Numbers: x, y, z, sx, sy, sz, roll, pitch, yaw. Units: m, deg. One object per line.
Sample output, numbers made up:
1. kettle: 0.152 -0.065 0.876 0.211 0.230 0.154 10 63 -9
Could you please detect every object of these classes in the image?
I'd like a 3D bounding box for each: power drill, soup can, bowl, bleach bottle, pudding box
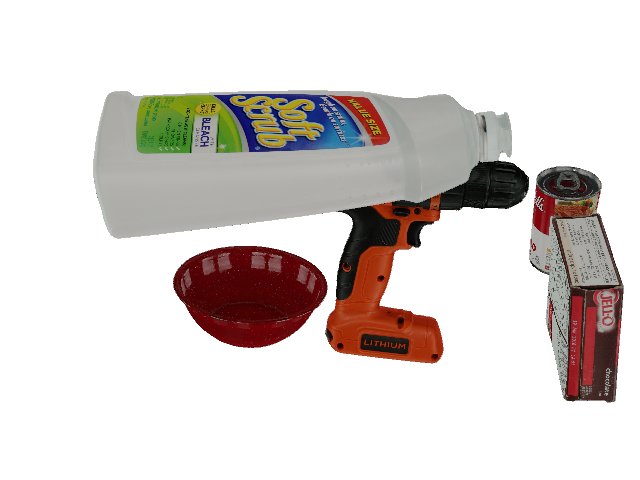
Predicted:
1. power drill: 0.079 0.010 0.929 0.184 0.188 0.057 6 17 5
2. soup can: 0.264 -0.020 1.155 0.068 0.102 0.068 -1 34 1
3. bowl: -0.075 0.066 1.127 0.162 0.055 0.162 4 28 -2
4. bleach bottle: -0.009 -0.058 0.668 0.251 0.068 0.102 -6 40 2
5. pudding box: 0.182 0.044 0.740 0.039 0.090 0.113 -1 27 4
